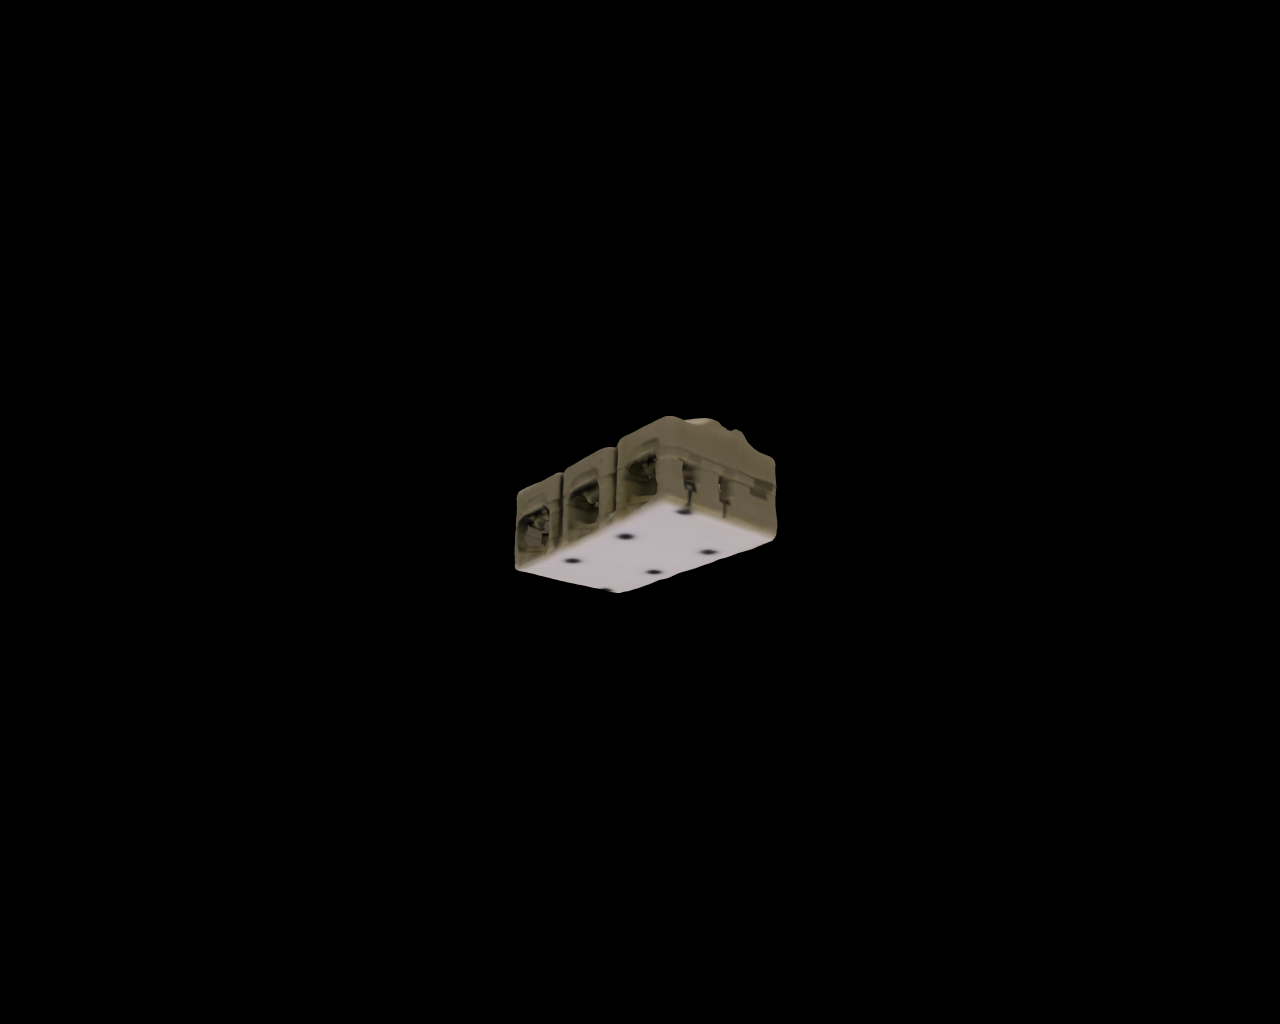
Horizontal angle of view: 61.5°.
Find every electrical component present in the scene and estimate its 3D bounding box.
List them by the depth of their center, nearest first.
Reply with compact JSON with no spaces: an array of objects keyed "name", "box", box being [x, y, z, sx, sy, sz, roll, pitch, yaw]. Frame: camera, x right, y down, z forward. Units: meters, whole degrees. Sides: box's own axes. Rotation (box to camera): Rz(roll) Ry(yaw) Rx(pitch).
[{"name":"electrical component","box":[0.001,-0.003,0.650,0.089,0.062,0.150,17,-27,-37]}]
